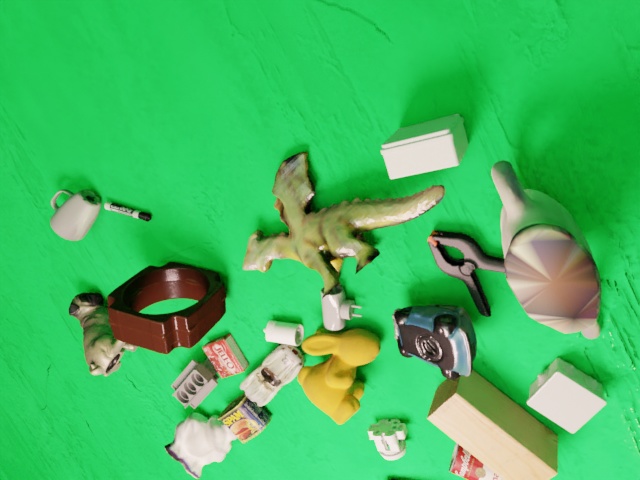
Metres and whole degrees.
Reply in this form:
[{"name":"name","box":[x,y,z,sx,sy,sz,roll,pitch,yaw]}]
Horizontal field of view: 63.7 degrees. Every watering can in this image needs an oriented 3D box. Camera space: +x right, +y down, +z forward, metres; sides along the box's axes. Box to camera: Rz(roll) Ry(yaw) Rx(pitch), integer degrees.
[{"name":"watering can","box":[0.333,0.048,0.717,0.103,0.228,0.345,-28,103,25]}]

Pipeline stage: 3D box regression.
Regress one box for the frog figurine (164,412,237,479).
[{"name":"frog figurine","box":[-0.275,0.477,1.258,0.160,0.122,0.138,-41,81,-4]}]

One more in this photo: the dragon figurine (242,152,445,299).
[{"name":"dragon figurine","box":[0.003,-0.046,0.907,0.404,0.123,0.244,-43,81,30]}]
